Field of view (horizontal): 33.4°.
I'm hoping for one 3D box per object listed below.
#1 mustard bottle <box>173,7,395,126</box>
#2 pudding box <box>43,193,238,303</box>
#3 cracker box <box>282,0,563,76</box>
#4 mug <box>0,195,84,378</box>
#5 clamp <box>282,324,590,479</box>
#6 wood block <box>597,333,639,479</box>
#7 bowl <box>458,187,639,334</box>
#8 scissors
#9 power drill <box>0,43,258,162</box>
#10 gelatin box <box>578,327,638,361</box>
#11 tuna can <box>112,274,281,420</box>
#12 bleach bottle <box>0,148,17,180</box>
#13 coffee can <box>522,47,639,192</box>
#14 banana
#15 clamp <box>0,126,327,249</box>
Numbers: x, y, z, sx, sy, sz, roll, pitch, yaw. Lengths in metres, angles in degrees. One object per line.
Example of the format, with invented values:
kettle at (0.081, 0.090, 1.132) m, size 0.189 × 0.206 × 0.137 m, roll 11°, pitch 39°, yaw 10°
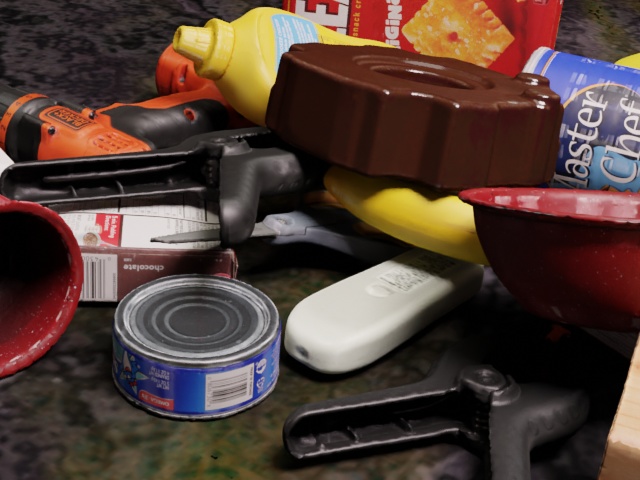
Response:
mustard bottle at (-0.013, -0.115, 0.753) m, size 0.191 × 0.058 × 0.096 m, roll 13°, pitch 55°, yaw -28°
pudding box at (-0.107, 0.000, 0.625) m, size 0.113 × 0.039 × 0.090 m, roll 3°, pitch 27°, yaw -9°
cracker box at (0.078, -0.175, 0.840) m, size 0.214 × 0.164 × 0.072 m, roll 11°, pitch 27°, yaw 10°
mug at (-0.188, 0.022, 0.536) m, size 0.082 × 0.093 × 0.117 m, roll 24°, pitch 70°, yaw 40°
clamp at (0.081, 0.085, 0.496) m, size 0.171 × 0.039 × 0.120 m, roll -21°, pitch 39°, yaw -38°
wood block at (0.211, 0.116, 0.406) m, size 0.206 × 0.091 × 0.090 m, roll 15°, pitch 31°, yaw 18°
bowl at (0.144, 0.009, 0.506) m, size 0.162 × 0.055 × 0.162 m, roll 3°, pitch 7°, yaw -1°
scissors at (-0.004, 0.001, 0.617) m, size 0.096 × 0.016 × 0.201 m, roll 26°, pitch 21°, yaw 19°
power drill at (-0.145, -0.092, 0.771) m, size 0.185 × 0.057 × 0.187 m, roll 27°, pitch 38°, yaw 29°
gelatin box at (0.176, 0.030, 0.619) m, size 0.073 × 0.030 × 0.089 m, roll -19°, pitch 36°, yaw -33°
tuna can at (-0.062, 0.052, 0.541) m, size 0.086 × 0.034 × 0.086 m, roll 3°, pitch 29°, yaw -2°
bleach bottle at (-0.273, -0.058, 0.684) m, size 0.102 × 0.068 × 0.251 m, roll -16°, pitch 32°, yaw -30°
coffee can at (0.204, -0.066, 0.722) m, size 0.140 × 0.103 × 0.102 m, roll 17°, pitch 31°, yaw 21°
banana at (0.098, -0.008, 0.605) m, size 0.198 × 0.037 × 0.069 m, roll 10°, pitch 18°, yaw 0°
clamp at (-0.069, -0.041, 0.626) m, size 0.165 × 0.036 × 0.209 m, roll 9°, pitch 19°, yaw 24°
